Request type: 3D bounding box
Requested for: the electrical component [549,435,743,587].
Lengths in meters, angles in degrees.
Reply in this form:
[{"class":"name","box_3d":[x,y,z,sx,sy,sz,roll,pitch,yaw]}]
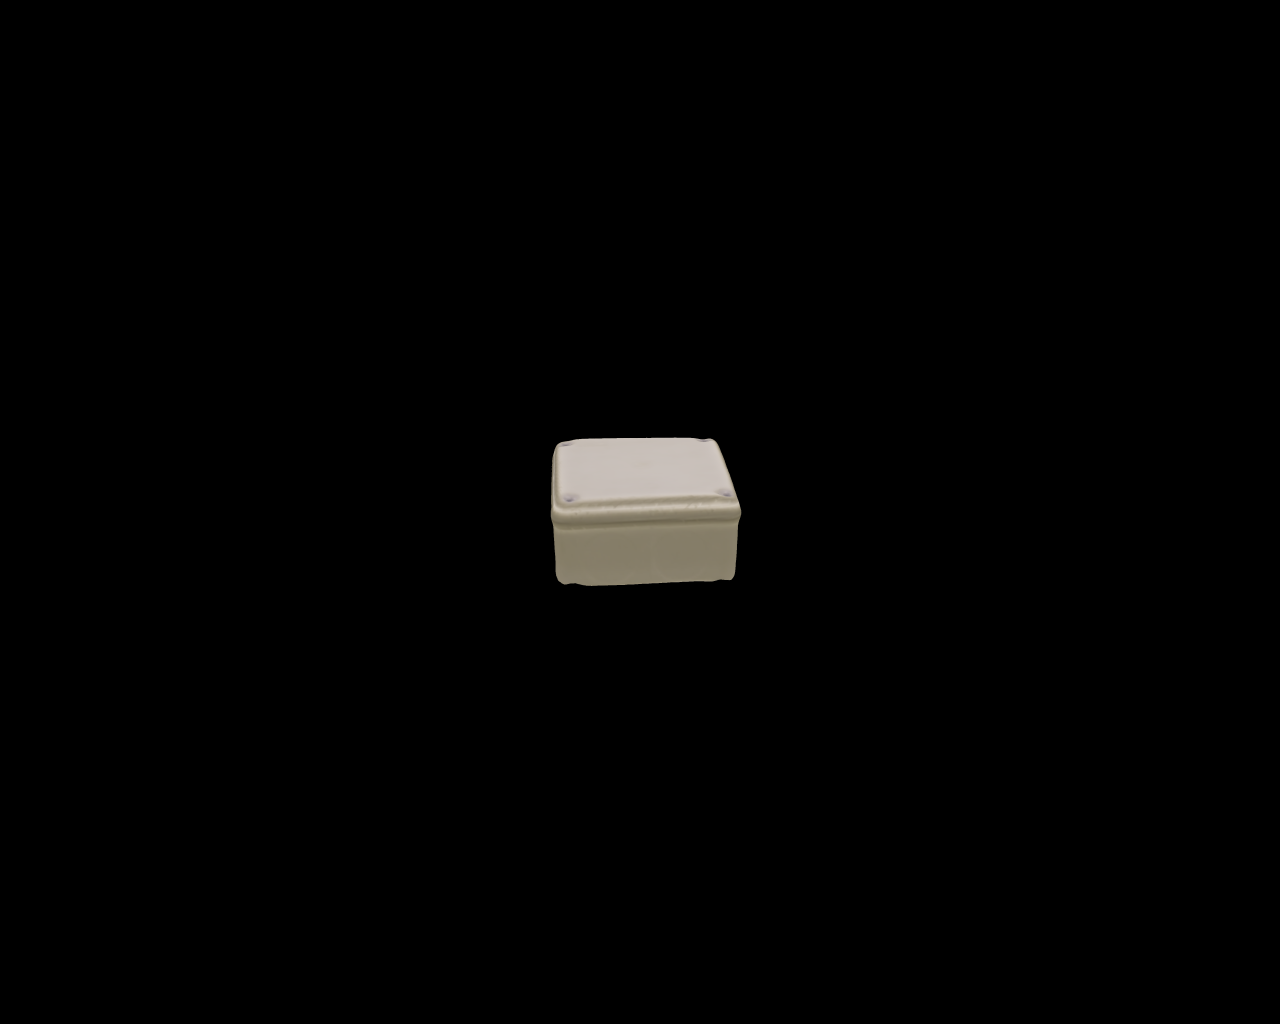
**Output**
[{"class":"electrical component","box_3d":[0.001,-0.003,0.650,0.109,0.056,0.109,-1,24,-3]}]
